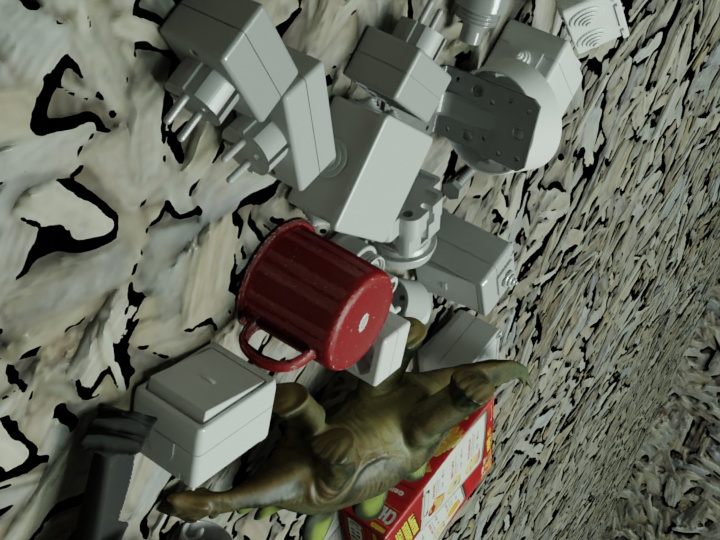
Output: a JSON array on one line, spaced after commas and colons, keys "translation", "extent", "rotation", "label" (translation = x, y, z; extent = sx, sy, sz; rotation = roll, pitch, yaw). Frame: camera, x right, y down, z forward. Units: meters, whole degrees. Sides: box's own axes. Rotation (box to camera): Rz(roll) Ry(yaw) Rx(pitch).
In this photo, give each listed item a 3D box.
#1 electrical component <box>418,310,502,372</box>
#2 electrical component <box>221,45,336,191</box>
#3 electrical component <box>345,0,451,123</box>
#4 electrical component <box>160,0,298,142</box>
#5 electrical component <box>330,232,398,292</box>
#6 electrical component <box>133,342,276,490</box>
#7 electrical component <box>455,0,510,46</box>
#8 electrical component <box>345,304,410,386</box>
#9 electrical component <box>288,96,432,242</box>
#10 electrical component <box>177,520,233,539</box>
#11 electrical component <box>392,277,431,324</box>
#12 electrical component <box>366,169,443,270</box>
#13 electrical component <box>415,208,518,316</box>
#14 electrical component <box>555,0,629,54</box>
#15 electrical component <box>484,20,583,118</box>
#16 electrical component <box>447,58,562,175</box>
[{"translation": [0.108, 0.090, 1.154], "extent": [0.096, 0.061, 0.061], "rotation": [-47, 152, -29], "label": "electrical component"}, {"translation": [-0.059, -0.084, 0.661], "extent": [0.075, 0.047, 0.083], "rotation": [-48, 153, -27], "label": "electrical component"}, {"translation": [0.037, -0.156, 0.771], "extent": [0.076, 0.047, 0.066], "rotation": [-62, 155, 4], "label": "electrical component"}, {"translation": [-0.082, -0.106, 0.593], "extent": [0.076, 0.047, 0.065], "rotation": [-56, 155, -12], "label": "electrical component"}, {"translation": [0.000, 0.000, 0.847], "extent": [0.043, 0.062, 0.043], "rotation": [-44, 151, -33], "label": "electrical component"}, {"translation": [-0.103, 0.093, 0.743], "extent": [0.096, 0.062, 0.061], "rotation": [-32, 142, -48], "label": "electrical component"}, {"translation": [0.094, -0.206, 0.836], "extent": [0.043, 0.043, 0.062], "rotation": [-29, 142, -50], "label": "electrical component"}, {"translation": [0.004, 0.041, 0.872], "extent": [0.076, 0.083, 0.047], "rotation": [-33, 143, -47], "label": "electrical component"}, {"translation": [0.000, -0.073, 0.785], "extent": [0.099, 0.048, 0.100], "rotation": [-65, 156, 7], "label": "electrical component"}, {"translation": [-0.121, 0.247, 0.877], "extent": [0.079, 0.044, 0.077], "rotation": [7, 111, -41], "label": "electrical component"}, {"translation": [0.040, 0.029, 0.979], "extent": [0.081, 0.043, 0.043], "rotation": [9, 108, -64], "label": "electrical component"}, {"translation": [0.035, -0.038, 0.882], "extent": [0.078, 0.058, 0.057], "rotation": [-43, 147, -37], "label": "electrical component"}, {"translation": [0.100, -0.002, 0.999], "extent": [0.061, 0.096, 0.061], "rotation": [-52, 154, -20], "label": "electrical component"}, {"translation": [0.187, -0.244, 0.920], "extent": [0.048, 0.099, 0.100], "rotation": [-23, 160, 14], "label": "electrical component"}, {"translation": [0.156, -0.181, 0.960], "extent": [0.061, 0.062, 0.096], "rotation": [-61, 156, -3], "label": "electrical component"}, {"translation": [0.123, -0.129, 0.913], "extent": [0.064, 0.099, 0.099], "rotation": [-23, 135, -46], "label": "electrical component"}]
